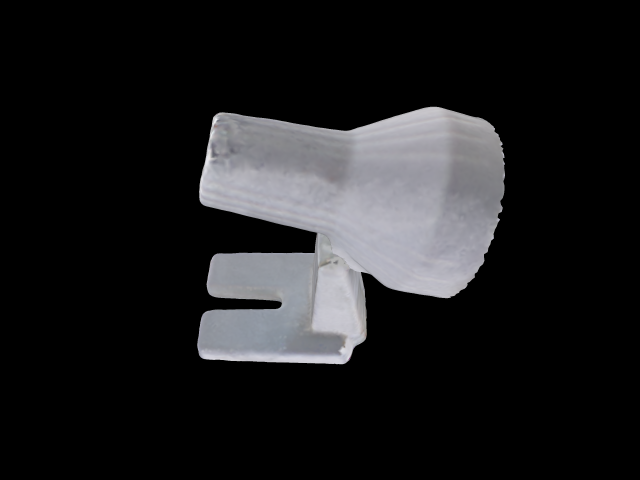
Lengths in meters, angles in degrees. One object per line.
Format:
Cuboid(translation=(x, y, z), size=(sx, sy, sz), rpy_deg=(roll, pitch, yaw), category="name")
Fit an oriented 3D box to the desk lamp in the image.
Cuboid(translation=(0.004, 0.001, 0.400), size=(0.203, 0.214, 0.118), rpy_deg=(0, 53, 0), category="desk lamp")
